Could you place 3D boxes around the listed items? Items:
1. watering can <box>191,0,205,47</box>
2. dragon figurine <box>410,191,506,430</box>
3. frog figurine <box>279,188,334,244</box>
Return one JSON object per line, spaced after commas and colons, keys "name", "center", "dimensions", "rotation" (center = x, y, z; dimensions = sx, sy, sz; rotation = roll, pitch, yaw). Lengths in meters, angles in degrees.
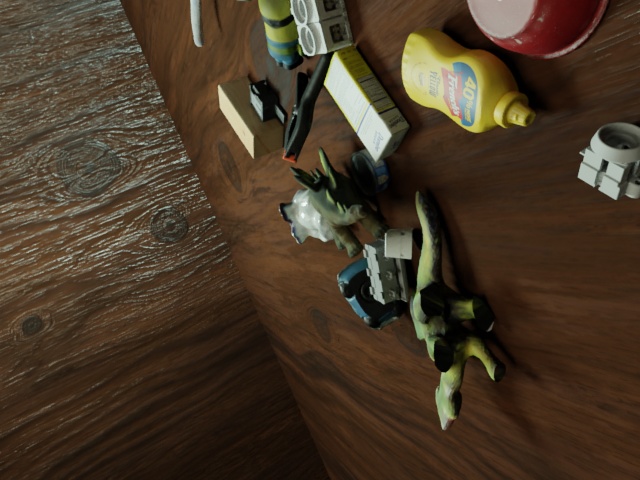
{"name": "watering can", "center": [-0.330, -0.674, 1.305], "dimensions": [0.226, 0.105, 0.342], "rotation": [28, 137, 60]}
{"name": "dragon figurine", "center": [0.197, 0.129, 0.913], "dimensions": [0.241, 0.122, 0.413], "rotation": [137, 122, -77]}
{"name": "frog figurine", "center": [0.004, -0.062, 1.224], "dimensions": [0.158, 0.124, 0.137], "rotation": [-9, 99, 33]}
